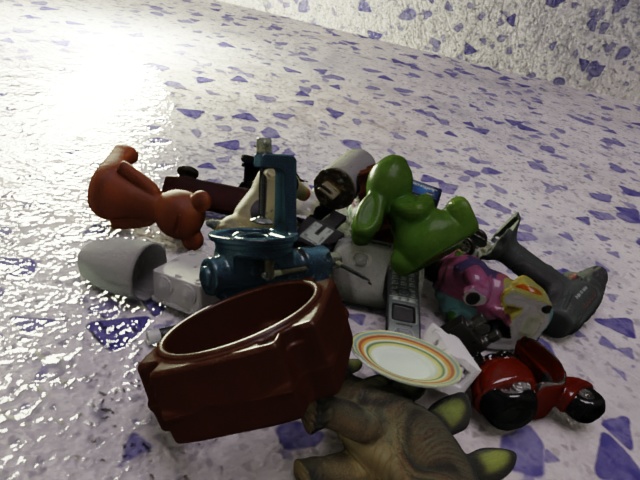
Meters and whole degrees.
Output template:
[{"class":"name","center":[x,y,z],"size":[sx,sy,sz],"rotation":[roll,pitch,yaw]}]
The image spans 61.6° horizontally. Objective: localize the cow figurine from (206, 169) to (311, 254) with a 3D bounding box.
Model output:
[{"class":"cow figurine","center":[-0.102,-0.037,0.857],"size":[0.086,0.127,0.195],"rotation":[25,76,26]}]

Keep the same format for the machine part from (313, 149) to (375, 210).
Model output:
[{"class":"machine part","center":[0.049,-0.114,0.980],"size":[0.079,0.079,0.243],"rotation":[19,25,11]}]

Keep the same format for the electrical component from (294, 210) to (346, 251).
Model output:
[{"class":"electrical component","center":[-0.002,-0.003,0.885],"size":[0.075,0.047,0.119],"rotation":[26,40,14]}]

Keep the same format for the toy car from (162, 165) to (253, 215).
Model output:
[{"class":"toy car","center":[-0.180,-0.074,0.960],"size":[0.202,0.053,0.089],"rotation":[10,76,0]}]

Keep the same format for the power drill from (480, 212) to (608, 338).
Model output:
[{"class":"power drill","center":[0.385,0.051,0.917],"size":[0.207,0.086,0.232],"rotation":[46,45,5]}]

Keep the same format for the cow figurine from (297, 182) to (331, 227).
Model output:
[{"class":"cow figurine","center":[-0.008,-0.056,0.994],"size":[0.098,0.068,0.167],"rotation":[30,39,17]}]

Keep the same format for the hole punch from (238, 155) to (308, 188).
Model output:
[{"class":"hole punch","center":[-0.103,-0.103,1.039],"size":[0.142,0.092,0.116],"rotation":[13,1,7]}]

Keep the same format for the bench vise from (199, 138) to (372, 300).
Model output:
[{"class":"bench vise","center":[-0.055,-0.015,0.727],"size":[0.223,0.240,0.129],"rotation":[-3,10,-26]}]

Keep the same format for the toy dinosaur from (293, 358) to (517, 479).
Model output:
[{"class":"toy dinosaur","center":[0.072,0.211,0.575],"size":[0.198,0.105,0.472],"rotation":[0,30,-32]}]

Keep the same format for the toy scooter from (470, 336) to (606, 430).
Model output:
[{"class":"toy scooter","center":[0.267,0.179,0.708],"size":[0.184,0.075,0.135],"rotation":[4,33,-17]}]

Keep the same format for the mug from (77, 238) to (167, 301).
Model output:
[{"class":"mug","center":[-0.279,0.028,0.762],"size":[0.107,0.080,0.109],"rotation":[10,36,14]}]

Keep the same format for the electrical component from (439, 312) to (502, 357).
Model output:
[{"class":"electrical component","center":[0.203,0.140,0.758],"size":[0.063,0.094,0.021],"rotation":[47,26,-15]}]

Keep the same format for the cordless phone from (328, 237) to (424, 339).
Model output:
[{"class":"cordless phone","center":[0.081,0.084,0.792],"size":[0.147,0.088,0.184],"rotation":[11,36,-2]}]

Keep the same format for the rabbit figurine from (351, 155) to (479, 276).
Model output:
[{"class":"rabbit figurine","center":[0.119,-0.039,0.794],"size":[0.159,0.121,0.170],"rotation":[-29,76,-6]}]

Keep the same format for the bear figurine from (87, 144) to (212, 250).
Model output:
[{"class":"bear figurine","center":[-0.269,-0.068,0.881],"size":[0.196,0.120,0.132],"rotation":[12,28,-3]}]

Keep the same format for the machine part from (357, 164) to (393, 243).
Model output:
[{"class":"machine part","center":[0.124,-0.056,0.942],"size":[0.056,0.179,0.179],"rotation":[-15,23,24]}]

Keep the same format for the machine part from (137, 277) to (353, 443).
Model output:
[{"class":"machine part","center":[-0.073,0.116,0.579],"size":[0.202,0.087,0.201],"rotation":[-15,11,13]}]

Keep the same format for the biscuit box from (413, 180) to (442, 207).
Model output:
[{"class":"biscuit box","center":[0.149,-0.103,1.128],"size":[0.203,0.059,0.063],"rotation":[21,33,15]}]

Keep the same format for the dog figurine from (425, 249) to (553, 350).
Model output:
[{"class":"dog figurine","center":[0.244,0.063,0.857],"size":[0.192,0.108,0.219],"rotation":[7,29,-6]}]

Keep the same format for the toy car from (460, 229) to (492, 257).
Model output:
[{"class":"toy car","center":[0.234,-0.016,1.025],"size":[0.202,0.056,0.073],"rotation":[32,31,27]}]
